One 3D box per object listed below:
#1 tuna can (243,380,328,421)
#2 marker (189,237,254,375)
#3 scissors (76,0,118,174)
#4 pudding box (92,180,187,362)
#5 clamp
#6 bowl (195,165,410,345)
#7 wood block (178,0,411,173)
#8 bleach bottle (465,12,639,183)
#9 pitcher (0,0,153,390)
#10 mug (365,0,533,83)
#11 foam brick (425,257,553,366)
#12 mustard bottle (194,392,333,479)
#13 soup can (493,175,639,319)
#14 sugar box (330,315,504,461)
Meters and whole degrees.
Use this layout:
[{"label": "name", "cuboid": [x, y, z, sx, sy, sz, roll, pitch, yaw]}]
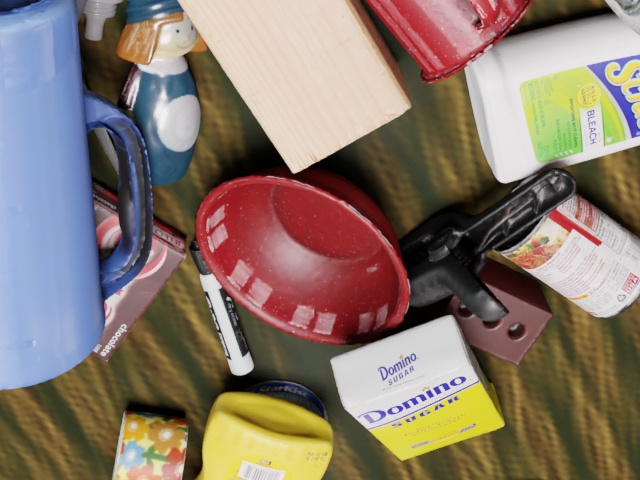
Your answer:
[{"label": "tuna can", "cuboid": [-0.035, 0.158, 0.868, 0.086, 0.034, 0.086, -1, 118, -2]}, {"label": "marker", "cuboid": [-0.076, 0.050, 0.818, 0.020, 0.020, 0.121, -13, 117, 4]}, {"label": "scissors", "cuboid": [-0.158, -0.125, 0.703, 0.096, 0.016, 0.201, -8, 123, 43]}, {"label": "pudding box", "cuboid": [-0.165, 0.022, 0.789, 0.090, 0.039, 0.114, 33, 111, -17]}, {"label": "clamp", "cuboid": [0.094, 0.017, 0.736, 0.039, 0.120, 0.172, 46, 145, -13]}, {"label": "bowl", "cuboid": [-0.005, 0.001, 0.754, 0.162, 0.055, 0.162, 16, 139, 15]}, {"label": "wood block", "cuboid": [-0.033, -0.159, 0.672, 0.091, 0.090, 0.206, -28, 115, 12]}, {"label": "bleach bottle", "cuboid": [0.229, -0.119, 0.720, 0.251, 0.068, 0.102, -16, 123, 4]}, {"label": "pitcher", "cuboid": [-0.190, -0.042, 0.651, 0.145, 0.149, 0.243, 11, 124, 7]}, {"label": "mug", "cuboid": [0.077, -0.157, 0.666, 0.093, 0.117, 0.081, -42, 107, 5]}, {"label": "foam brick", "cuboid": [0.126, 0.048, 0.808, 0.078, 0.051, 0.053, 24, 114, -14]}, {"label": "mustard bottle", "cuboid": [-0.062, 0.213, 0.841, 0.096, 0.058, 0.192, 16, 116, -8]}, {"label": "soup can", "cuboid": [0.184, 0.005, 0.779, 0.102, 0.068, 0.069, 32, 112, -18]}, {"label": "sugar box", "cuboid": [0.077, 0.115, 0.792, 0.093, 0.048, 0.176, -21, 155, 9]}]
